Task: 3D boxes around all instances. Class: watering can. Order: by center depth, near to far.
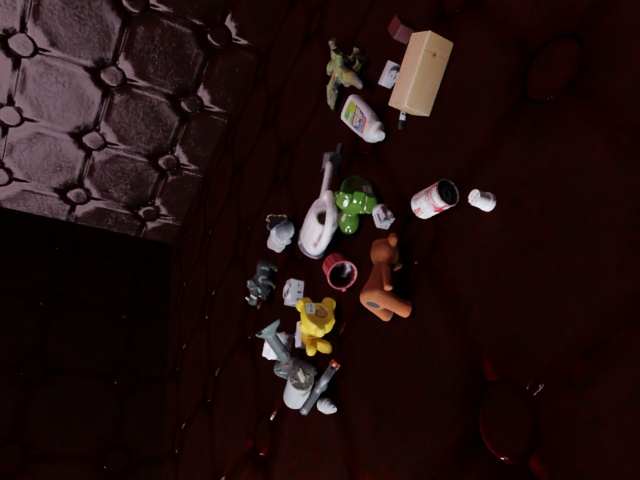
[{"bbox_3d":[0.005,-0.087,1.728,0.219,0.104,0.356,117,162,-44],"label":"watering can"}]

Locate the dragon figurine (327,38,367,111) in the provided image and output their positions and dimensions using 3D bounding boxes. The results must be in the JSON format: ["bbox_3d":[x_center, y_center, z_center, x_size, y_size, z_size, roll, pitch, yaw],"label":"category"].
[{"bbox_3d":[0.082,-0.590,1.911,0.237,0.122,0.420,107,163,-45],"label":"dragon figurine"}]

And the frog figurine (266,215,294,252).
[{"bbox_3d":[-0.155,-0.017,2.053,0.139,0.123,0.156,44,153,52],"label":"frog figurine"}]
